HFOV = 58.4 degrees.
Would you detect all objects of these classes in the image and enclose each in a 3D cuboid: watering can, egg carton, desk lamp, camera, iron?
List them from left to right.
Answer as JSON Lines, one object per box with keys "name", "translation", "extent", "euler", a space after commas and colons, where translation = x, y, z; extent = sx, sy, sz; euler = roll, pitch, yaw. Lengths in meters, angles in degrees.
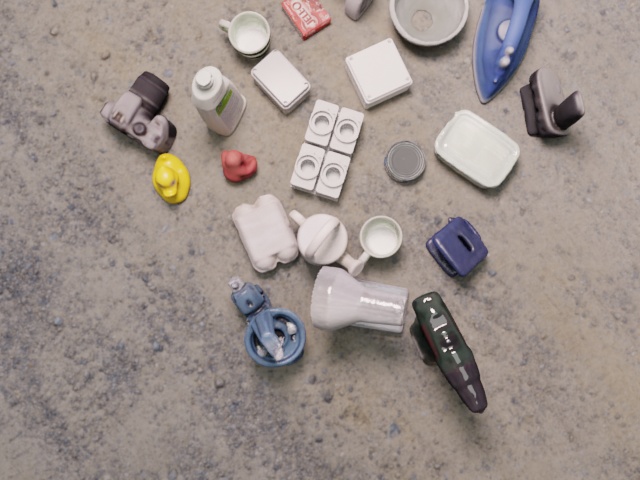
{"name": "camera", "translation": [-0.359, -0.270, 1.179], "extent": [0.143, 0.100, 0.137], "euler": [31, 86, 1]}
{"name": "egg carton", "translation": [-0.111, -0.015, 1.186], "extent": [0.107, 0.069, 0.150], "euler": [-25, 88, -3]}
{"name": "watering can", "translation": [0.012, 0.002, 1.126], "extent": [0.173, 0.194, 0.101], "euler": [19, 86, 0]}
{"name": "desk lamp", "translation": [0.083, 0.122, 1.112], "extent": [0.203, 0.213, 0.118], "euler": [9, 86, -1]}
{"name": "iron", "translation": [0.392, -0.424, 1.188], "extent": [0.118, 0.141, 0.258], "euler": [15, 86, 0]}

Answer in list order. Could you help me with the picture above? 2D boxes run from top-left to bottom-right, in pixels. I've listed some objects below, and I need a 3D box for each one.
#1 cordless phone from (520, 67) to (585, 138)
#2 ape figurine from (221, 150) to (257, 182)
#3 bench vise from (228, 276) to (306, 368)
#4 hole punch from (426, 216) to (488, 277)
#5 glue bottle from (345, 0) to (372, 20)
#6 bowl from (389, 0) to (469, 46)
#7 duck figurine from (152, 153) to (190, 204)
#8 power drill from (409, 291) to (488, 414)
{"name": "cordless phone", "translation": [0.487, -0.291, 1.161], "extent": [0.094, 0.185, 0.148], "euler": [-14, 87, -2]}
{"name": "ape figurine", "translation": [-0.173, -0.160, 1.182], "extent": [0.078, 0.092, 0.076], "euler": [40, 87, 1]}
{"name": "bench vise", "translation": [-0.117, 0.169, 1.100], "extent": [0.207, 0.219, 0.121], "euler": [35, 86, 1]}
{"name": "hole punch", "translation": [0.287, 0.011, 1.185], "extent": [0.101, 0.091, 0.108], "euler": [-39, 88, -3]}
{"name": "glue bottle", "translation": [0.088, -0.520, 1.169], "extent": [0.037, 0.173, 0.078], "euler": [38, 87, 1]}
{"name": "bowl", "translation": [0.226, -0.484, 1.220], "extent": [0.167, 0.074, 0.167], "euler": [0, 87, -1]}
{"name": "duck figurine", "translation": [-0.313, -0.131, 1.179], "extent": [0.077, 0.086, 0.104], "euler": [-13, 87, -2]}
{"name": "power drill", "translation": [0.241, 0.210, 1.114], "extent": [0.075, 0.208, 0.230], "euler": [-25, 87, -2]}
